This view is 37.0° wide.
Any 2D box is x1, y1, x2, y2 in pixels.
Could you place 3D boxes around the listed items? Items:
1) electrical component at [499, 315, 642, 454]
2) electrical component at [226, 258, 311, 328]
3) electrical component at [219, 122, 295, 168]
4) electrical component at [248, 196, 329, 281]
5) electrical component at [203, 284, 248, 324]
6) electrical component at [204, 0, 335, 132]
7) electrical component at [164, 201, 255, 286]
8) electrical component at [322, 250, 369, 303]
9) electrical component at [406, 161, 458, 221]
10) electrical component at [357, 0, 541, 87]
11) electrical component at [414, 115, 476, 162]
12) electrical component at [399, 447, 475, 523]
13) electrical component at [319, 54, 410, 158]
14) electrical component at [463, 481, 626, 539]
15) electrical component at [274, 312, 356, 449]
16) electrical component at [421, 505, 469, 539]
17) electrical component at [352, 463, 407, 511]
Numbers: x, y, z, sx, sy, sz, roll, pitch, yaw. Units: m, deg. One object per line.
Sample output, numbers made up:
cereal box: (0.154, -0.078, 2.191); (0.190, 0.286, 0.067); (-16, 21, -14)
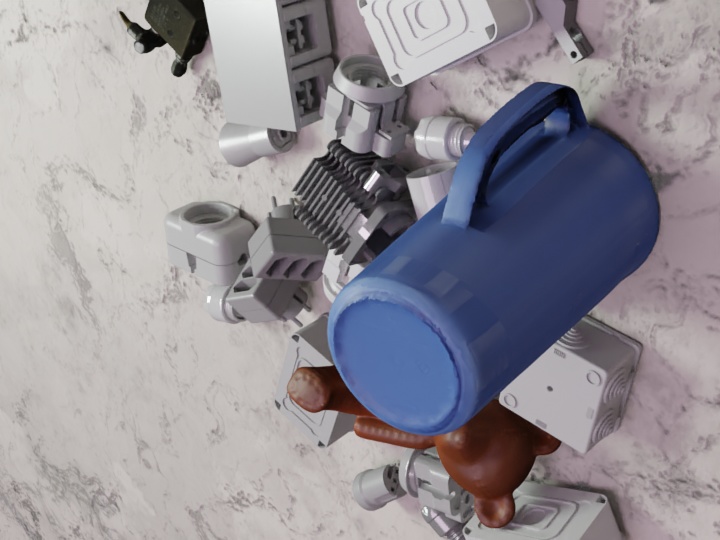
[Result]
electrical component: (0.159, 0.082, 0.832); (0.100, 0.048, 0.099); (30, 131, 31)
electrical component: (-0.077, 0.024, 1.036); (0.047, 0.065, 0.077); (-10, 134, 48)
electrical component: (-0.092, -0.120, 0.981); (0.065, 0.044, 0.044); (-6, 108, 42)
electrical component: (-0.066, -0.035, 0.990); (0.047, 0.066, 0.076); (-47, 47, 49)
electrical component: (-0.127, 0.035, 1.105); (0.062, 0.043, 0.043); (10, 119, 41)
electrical component: (-0.073, -0.200, 0.897); (0.089, 0.062, 0.150); (14, 122, 41)
electrical component: (-0.150, -0.031, 1.082); (0.095, 0.054, 0.059); (22, 127, 36)
electrical component: (0.000, 0.000, 0.943); (0.078, 0.058, 0.057); (39, 133, 23)
electrical component: (0.068, -0.042, 0.858); (0.043, 0.043, 0.081); (-1, 112, 46)
electrical component: (0.063, -0.188, 0.767); (0.113, 0.057, 0.078); (-18, 99, 49)
electrical component: (0.074, -0.100, 0.825); (0.061, 0.035, 0.035); (12, 120, 39)
electrical component: (0.073, 0.184, 0.975); (0.057, 0.058, 0.078); (13, 121, 38)
electrical component: (0.005, -0.135, 0.859); (0.078, 0.058, 0.057); (37, 137, 26)
electrical component: (0.154, 0.226, 0.896); (0.113, 0.078, 0.057); (-1, 120, 46)
electrical component: (-0.029, 0.105, 1.034); (0.078, 0.057, 0.113); (39, 135, 23)
electrical component: (0.088, 0.239, 1.010); (0.061, 0.035, 0.035); (48, 138, 10)
electrical component: (0.021, 0.212, 1.059); (0.046, 0.040, 0.040); (-32, 88, 44)
